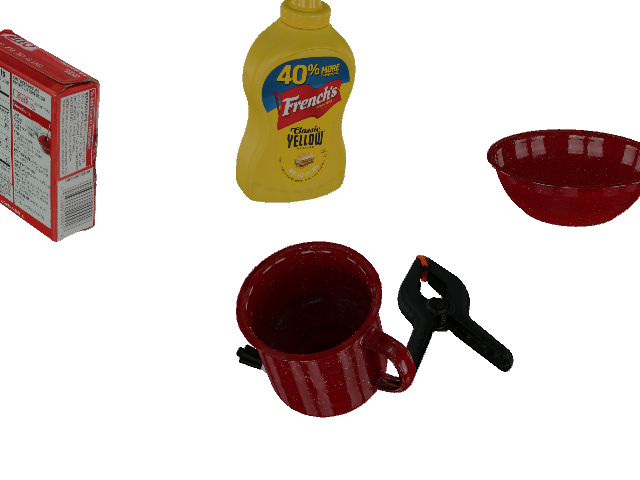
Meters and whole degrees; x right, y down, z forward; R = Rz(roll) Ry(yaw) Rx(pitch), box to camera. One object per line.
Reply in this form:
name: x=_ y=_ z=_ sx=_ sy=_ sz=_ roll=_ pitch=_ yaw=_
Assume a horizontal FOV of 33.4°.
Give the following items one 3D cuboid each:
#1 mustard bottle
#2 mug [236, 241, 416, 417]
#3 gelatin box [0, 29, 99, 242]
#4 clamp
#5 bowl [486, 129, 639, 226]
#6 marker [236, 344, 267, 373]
mustard bottle: x=-0.019 y=-0.127 z=0.903 sx=0.096 sy=0.192 sz=0.058 roll=-8 pitch=35 yaw=-21
mug: x=0.010 y=0.065 z=0.689 sx=0.117 sy=0.093 sz=0.081 roll=19 pitch=-33 yaw=26
gelatin box: x=-0.149 y=-0.055 z=0.555 sx=0.073 sy=0.089 sz=0.030 roll=30 pitch=38 yaw=30
clamp: x=0.139 y=0.085 z=1.156 sx=0.120 sy=0.171 sz=0.039 roll=4 pitch=-44 yaw=-7
bowl: x=0.239 y=-0.056 z=1.015 sx=0.162 sy=0.055 sz=0.162 roll=-1 pitch=25 yaw=0
marker: x=-0.024 y=0.128 z=1.012 sx=0.121 sy=0.020 sz=0.020 roll=22 pitch=4 yaw=11
